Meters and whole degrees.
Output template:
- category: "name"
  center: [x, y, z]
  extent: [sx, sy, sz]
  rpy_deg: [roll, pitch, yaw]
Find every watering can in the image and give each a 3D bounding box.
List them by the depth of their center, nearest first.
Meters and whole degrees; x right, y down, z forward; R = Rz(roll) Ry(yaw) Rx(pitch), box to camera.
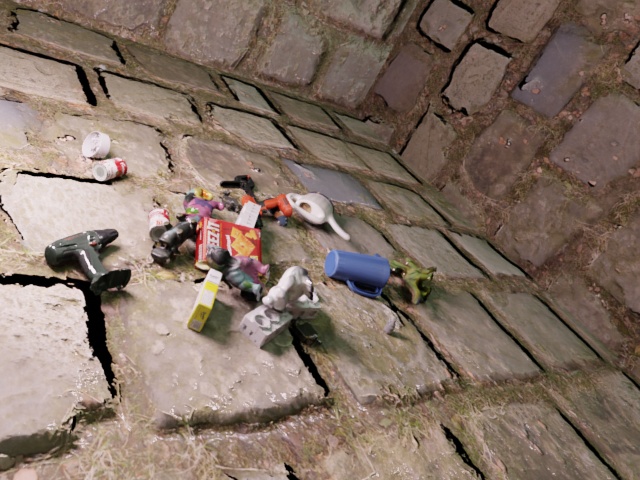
- category: "watering can"
  center: [0.007, -0.116, 2.312]
  extent: [0.349, 0.102, 0.227]
  rpy_deg: [32, 25, 7]

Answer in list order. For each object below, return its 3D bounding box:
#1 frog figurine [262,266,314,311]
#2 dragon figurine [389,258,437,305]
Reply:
- category: "frog figurine"
  center: [-0.104, 0.150, 1.577]
  extent: [0.160, 0.136, 0.124]
  rpy_deg: [-12, 80, -13]
- category: "dragon figurine"
  center: [0.368, 0.160, 2.239]
  extent: [0.244, 0.120, 0.414]
  rpy_deg: [20, 20, 20]
